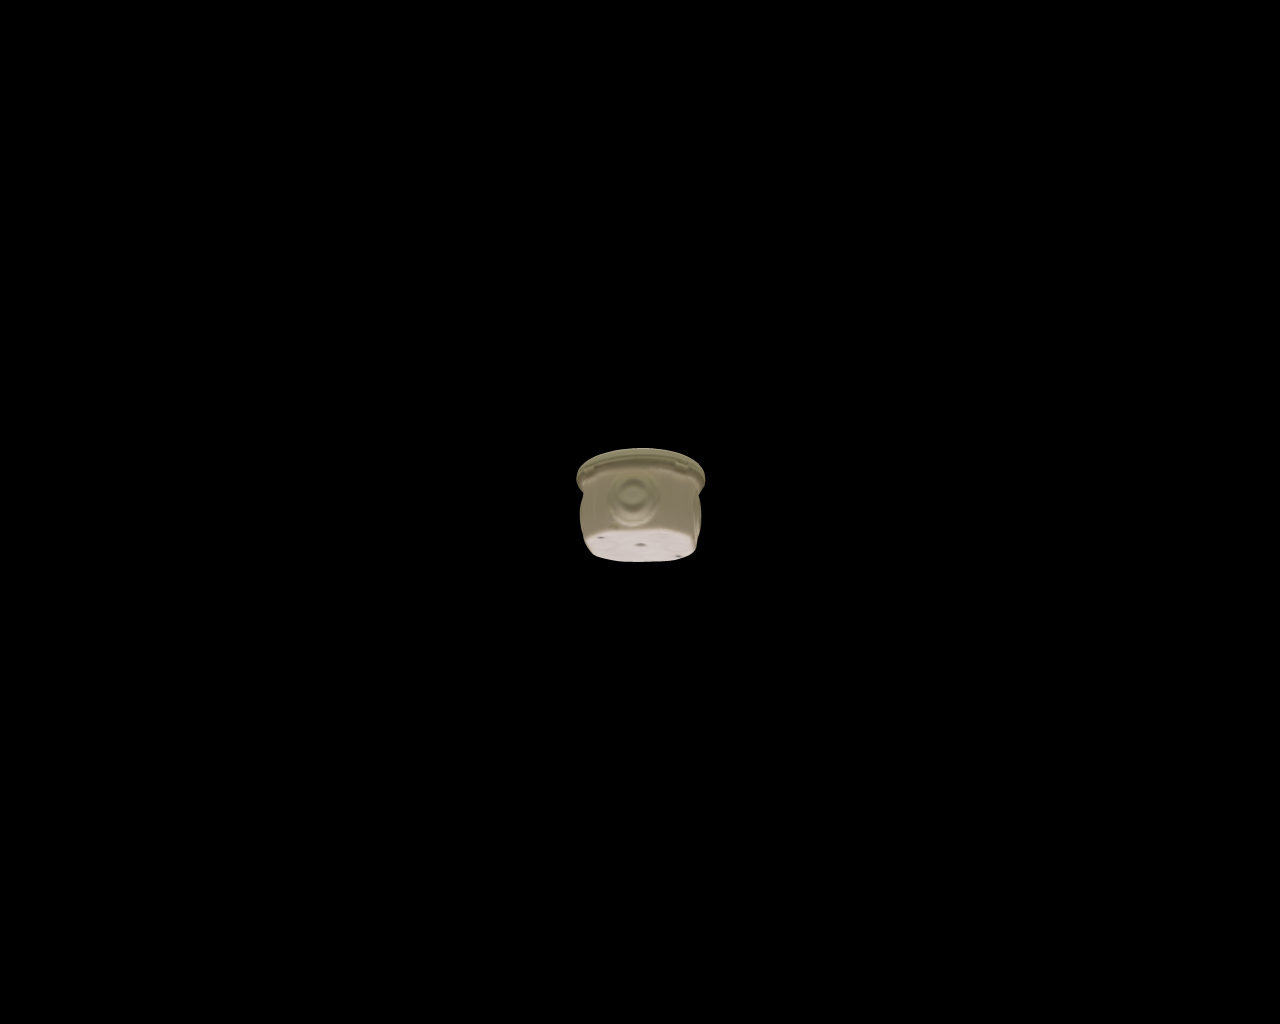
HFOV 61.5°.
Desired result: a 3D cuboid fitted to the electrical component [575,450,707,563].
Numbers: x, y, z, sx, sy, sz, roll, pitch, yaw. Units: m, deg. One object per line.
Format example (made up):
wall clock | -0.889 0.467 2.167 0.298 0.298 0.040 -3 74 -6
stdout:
electrical component | 0.001 -0.003 0.650 0.080 0.051 0.080 0 -19 0
